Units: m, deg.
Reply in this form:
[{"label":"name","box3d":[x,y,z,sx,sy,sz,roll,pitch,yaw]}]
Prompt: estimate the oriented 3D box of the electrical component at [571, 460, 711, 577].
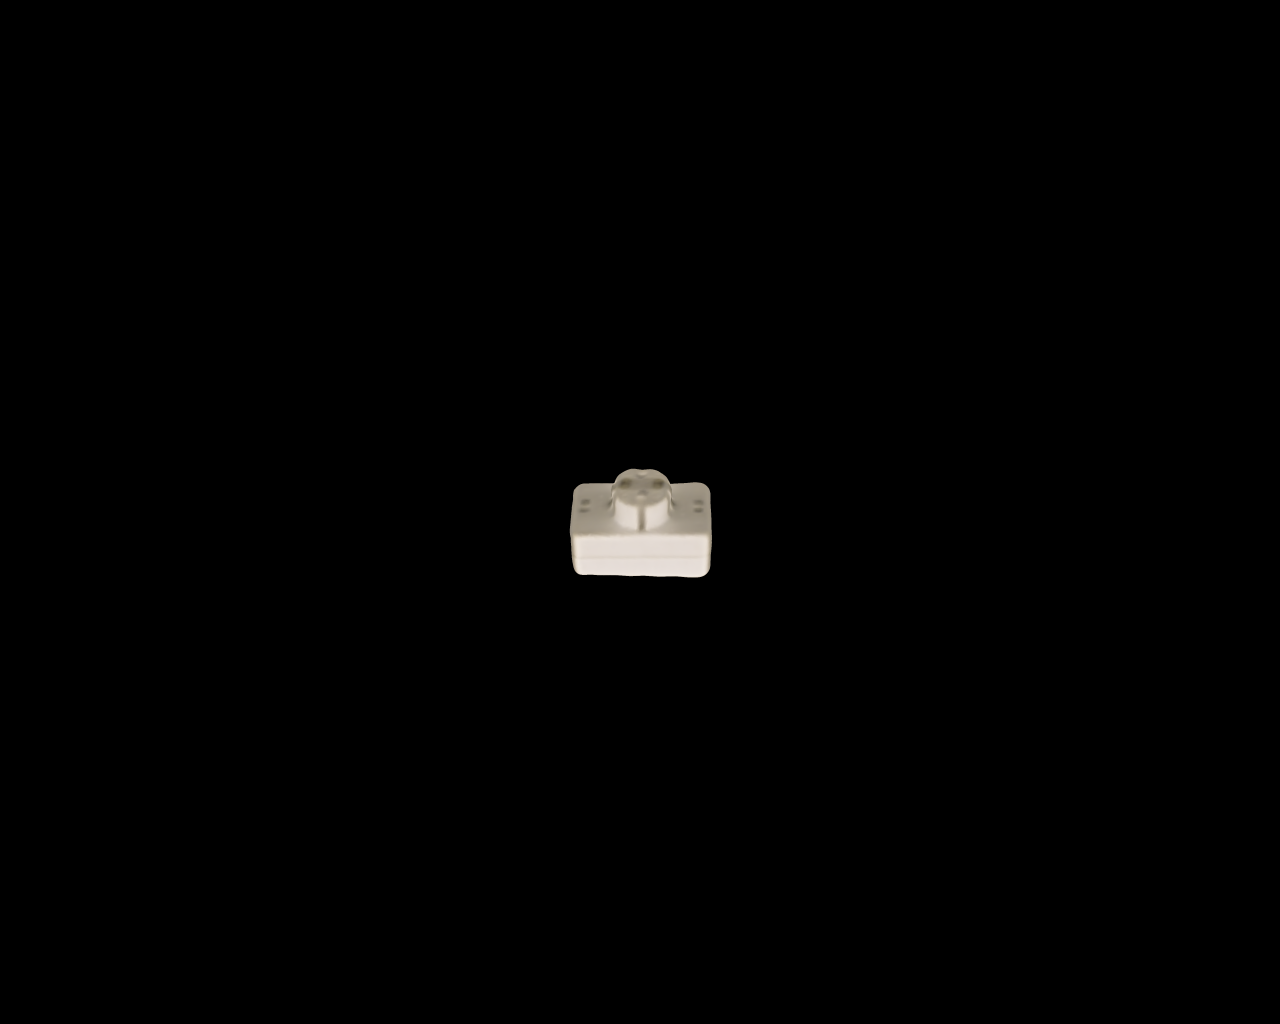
[{"label":"electrical component","box3d":[0.001,-0.003,0.650,0.083,0.075,0.047,0,44,0]}]
